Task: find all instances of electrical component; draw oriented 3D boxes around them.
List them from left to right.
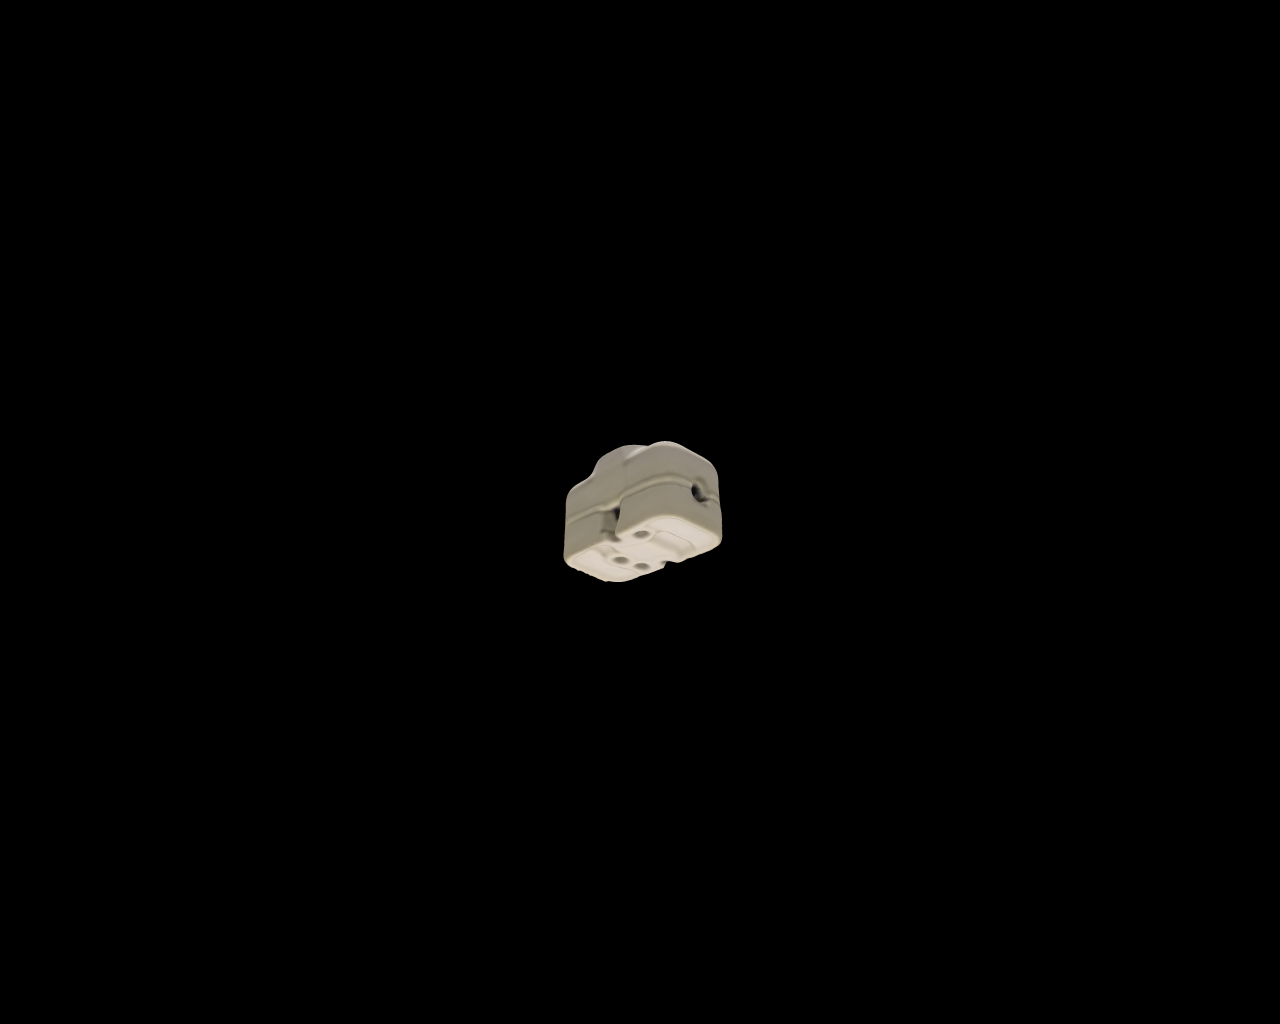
[{"bbox_3d":[0.001,-0.003,0.650,0.095,0.059,0.053,-25,-37,38],"label":"electrical component"}]
